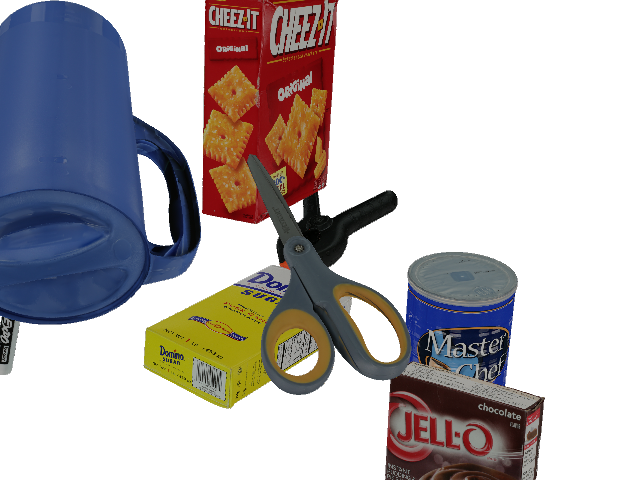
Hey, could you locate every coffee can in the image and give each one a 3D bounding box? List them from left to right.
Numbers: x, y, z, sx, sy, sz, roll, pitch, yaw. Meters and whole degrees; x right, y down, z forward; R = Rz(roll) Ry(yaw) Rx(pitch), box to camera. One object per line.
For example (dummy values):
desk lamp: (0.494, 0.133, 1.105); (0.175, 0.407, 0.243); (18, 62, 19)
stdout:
coffee can: (0.131, 0.095, 1.026); (0.103, 0.140, 0.103); (1, 25, -1)

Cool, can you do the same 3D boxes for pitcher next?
pitcher: (-0.186, -0.066, 0.792); (0.145, 0.243, 0.149); (-23, -44, 13)

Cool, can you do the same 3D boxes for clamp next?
clamp: (0.013, -0.012, 1.197); (0.120, 0.039, 0.171); (-3, 37, 27)

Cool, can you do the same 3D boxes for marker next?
marker: (-0.303, 0.082, 1.042); (0.020, 0.121, 0.020); (14, 33, -9)

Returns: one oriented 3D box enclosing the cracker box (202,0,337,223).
cracker box: (-0.047, -0.140, 1.054); (0.072, 0.214, 0.164); (12, 20, 23)

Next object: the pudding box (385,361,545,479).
pudding box: (0.104, 0.146, 0.785); (0.114, 0.090, 0.039); (11, 18, 31)

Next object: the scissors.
scissors: (-0.025, 0.022, 0.665); (0.096, 0.016, 0.202); (-29, 54, -22)

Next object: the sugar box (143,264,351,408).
sugar box: (-0.059, 0.077, 0.922); (0.093, 0.048, 0.175); (22, 31, 28)
